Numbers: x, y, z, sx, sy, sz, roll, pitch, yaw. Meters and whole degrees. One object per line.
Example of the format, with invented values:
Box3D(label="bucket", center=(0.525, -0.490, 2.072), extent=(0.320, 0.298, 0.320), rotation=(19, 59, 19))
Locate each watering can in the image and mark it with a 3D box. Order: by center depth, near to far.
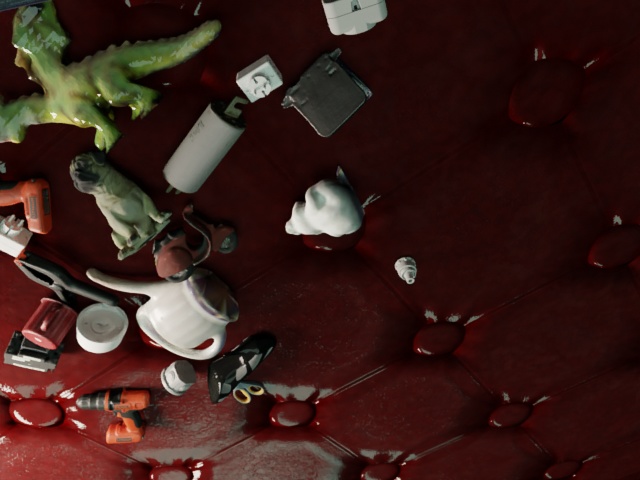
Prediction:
Box3D(label="watering can", center=(-0.329, 0.138, 1.150), extent=(0.222, 0.106, 0.343), rotation=(-35, 114, 18))

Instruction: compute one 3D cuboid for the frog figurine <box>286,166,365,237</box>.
Box3D(label="frog figurine", center=(0.003, -0.052, 1.034), extent=(0.159, 0.125, 0.135), rotation=(-30, 146, 2))

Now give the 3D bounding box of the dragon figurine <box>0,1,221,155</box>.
Box3D(label="dragon figurine", center=(-0.378, -0.282, 0.827), extent=(0.407, 0.124, 0.240), rotation=(-42, 113, 12))
